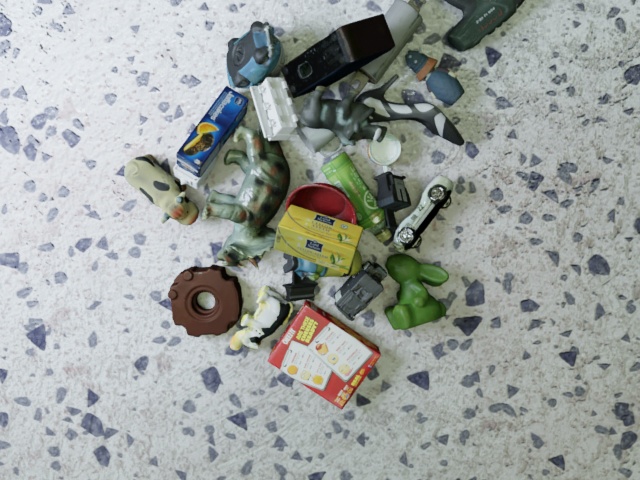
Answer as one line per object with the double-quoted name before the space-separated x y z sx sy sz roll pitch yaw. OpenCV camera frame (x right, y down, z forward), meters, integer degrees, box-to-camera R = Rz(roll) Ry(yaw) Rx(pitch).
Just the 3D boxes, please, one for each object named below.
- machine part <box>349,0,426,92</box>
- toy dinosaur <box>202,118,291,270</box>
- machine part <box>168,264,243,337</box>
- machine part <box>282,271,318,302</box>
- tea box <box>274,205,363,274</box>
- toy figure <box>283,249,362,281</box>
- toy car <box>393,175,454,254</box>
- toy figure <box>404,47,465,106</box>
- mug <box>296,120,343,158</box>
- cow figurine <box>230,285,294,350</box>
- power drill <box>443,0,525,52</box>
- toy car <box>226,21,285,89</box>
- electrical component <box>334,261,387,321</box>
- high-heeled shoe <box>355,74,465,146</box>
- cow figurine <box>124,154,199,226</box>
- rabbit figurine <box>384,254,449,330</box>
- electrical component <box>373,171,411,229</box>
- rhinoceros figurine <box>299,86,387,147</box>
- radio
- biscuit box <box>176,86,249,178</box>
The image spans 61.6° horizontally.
"machine part" 0.143 -0.431 1.173 0.079 0.079 0.243 36 97 -5
"toy dinosaur" -0.137 -0.117 1.200 0.192 0.131 0.404 24 92 -16
"machine part" -0.267 0.143 1.259 0.179 0.056 0.179 0 99 -1
"machine part" -0.045 0.075 1.252 0.084 0.039 0.138 1 94 -20
"tea box" -0.002 -0.003 1.144 0.170 0.098 0.068 16 126 4
"toy figure" 0.009 0.050 1.207 0.180 0.089 0.082 4 99 -31
"toy car" 0.234 -0.055 1.223 0.056 0.073 0.201 39 97 25
"toy figure" 0.251 -0.363 1.194 0.154 0.058 0.064 43 90 -1
"mug" 0.014 -0.245 1.196 0.107 0.081 0.109 -37 89 -3
"cow figurine" -0.138 0.199 1.264 0.098 0.068 0.167 32 97 -10
"power drill" 0.333 -0.545 1.164 0.207 0.086 0.232 39 98 -13
"toy car" -0.130 -0.393 1.160 0.162 0.103 0.109 -23 73 45
"electrical component" 0.094 0.110 1.227 0.058 0.115 0.134 42 97 -8
"high-heeled shoe" 0.193 -0.254 1.201 0.248 0.086 0.145 41 104 -5
"cow figurine" -0.348 -0.107 1.189 0.195 0.127 0.085 42 99 -3
"rabbit figurine" 0.216 0.107 1.231 0.159 0.121 0.170 -17 83 -2
"electrical component" 0.164 -0.088 1.200 0.048 0.074 0.119 -21 68 40
"rhinoceros figurine" 0.052 -0.256 1.135 0.190 0.073 0.112 11 84 -17
"radio" 0.029 -0.368 1.094 0.131 0.230 0.073 -30 100 -34
"biscuit box" -0.232 -0.236 1.167 0.063 0.059 0.202 31 70 -3
